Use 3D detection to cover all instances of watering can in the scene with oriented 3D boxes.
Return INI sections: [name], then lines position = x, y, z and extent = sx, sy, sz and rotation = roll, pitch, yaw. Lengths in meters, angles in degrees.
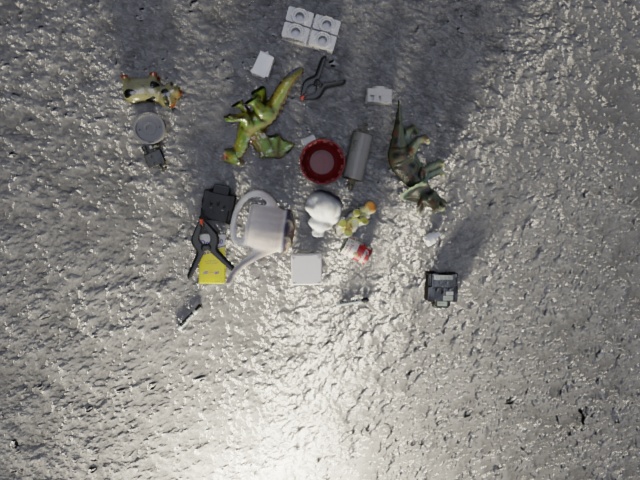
[watering can]
position = -0.206, -0.001, 1.792
extent = 0.224, 0.103, 0.351
rotation = 9, 80, -4

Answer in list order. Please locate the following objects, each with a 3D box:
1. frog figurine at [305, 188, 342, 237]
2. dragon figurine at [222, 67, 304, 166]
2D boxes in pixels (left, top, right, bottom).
[frog figurine]
position = 0.005, -0.091, 1.806
extent = 0.136, 0.123, 0.161
rotation = 27, 80, -24
[dragon figurine]
position = -0.181, -0.402, 1.803
extent = 0.410, 0.124, 0.239
rotation = -31, 112, 1
